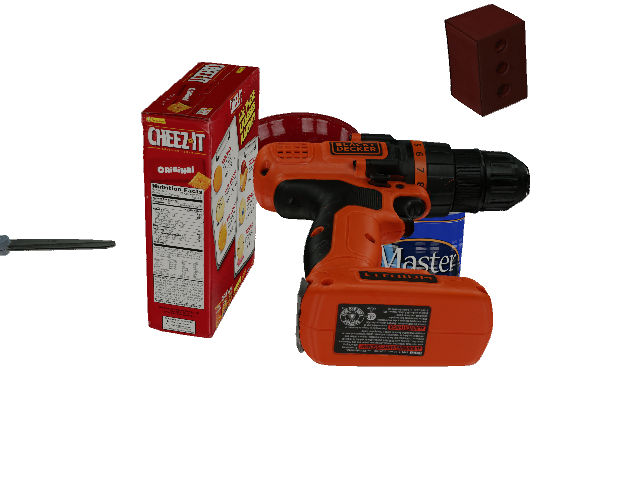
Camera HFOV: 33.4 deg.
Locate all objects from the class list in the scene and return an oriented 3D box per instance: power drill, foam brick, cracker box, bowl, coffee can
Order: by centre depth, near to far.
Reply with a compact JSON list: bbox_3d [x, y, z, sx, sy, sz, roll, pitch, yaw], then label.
[{"bbox_3d":[0.051,-0.002,0.650,0.184,0.057,0.187,-1,33,-3],"label":"power drill"},{"bbox_3d":[0.148,-0.162,0.951,0.053,0.078,0.051,-24,38,-16],"label":"foam brick"},{"bbox_3d":[-0.111,-0.042,1.002,0.072,0.214,0.164,7,26,9],"label":"cracker box"},{"bbox_3d":[0.082,0.028,1.012,0.103,0.140,0.103,3,11,-1],"label":"coffee can"},{"bbox_3d":[-0.030,-0.088,1.255,0.162,0.055,0.162,-2,36,1],"label":"bowl"}]

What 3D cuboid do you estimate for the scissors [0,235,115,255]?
[{"bbox_3d":[-0.279,0.011,0.872,0.202,0.016,0.096,5,24,6],"label":"scissors"}]
